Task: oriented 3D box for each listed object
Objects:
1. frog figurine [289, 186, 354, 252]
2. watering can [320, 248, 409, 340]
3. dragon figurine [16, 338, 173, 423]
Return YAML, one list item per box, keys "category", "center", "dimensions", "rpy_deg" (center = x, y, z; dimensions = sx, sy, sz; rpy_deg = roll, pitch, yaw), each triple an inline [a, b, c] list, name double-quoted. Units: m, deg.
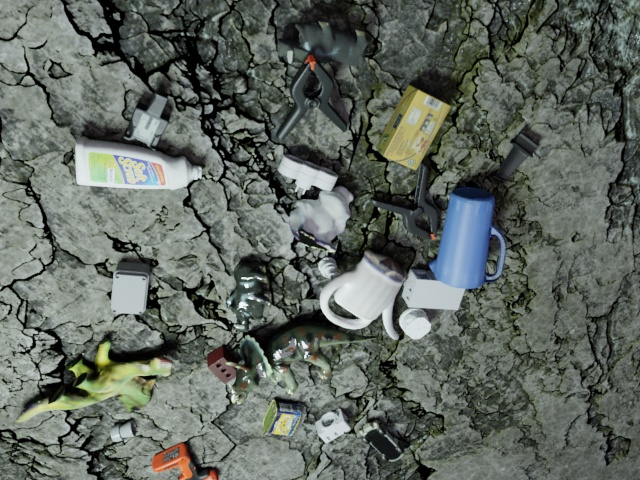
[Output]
- category: "frog figurine"
  center: [0.004, -0.062, 1.239]
  dimensions: [0.137, 0.121, 0.162]
  rpy_deg: [27, 71, -15]
- category: "watering can"
  center: [0.150, 0.150, 1.365]
  dimensions: [0.344, 0.106, 0.223]
  rpy_deg: [27, 104, -40]
- category: "dragon figurine"
  center: [-0.545, 0.394, 1.321]
  dimensions: [0.407, 0.125, 0.239]
  rpy_deg: [-35, 127, 15]
